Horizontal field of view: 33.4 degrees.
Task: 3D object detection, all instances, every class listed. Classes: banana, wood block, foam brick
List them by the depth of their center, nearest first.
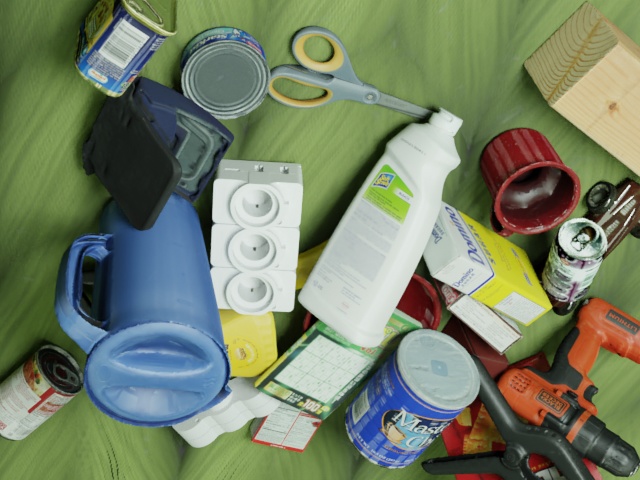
[{"bbox_3d":[0.321,-0.139,1.099,0.205,0.090,0.091,31,117,-30],"label":"wood block"},{"bbox_3d":[-0.006,0.016,1.187,0.198,0.037,0.069,-19,130,4],"label":"banana"},{"bbox_3d":[0.184,0.136,1.295,0.051,0.078,0.053,14,124,-25],"label":"foam brick"}]

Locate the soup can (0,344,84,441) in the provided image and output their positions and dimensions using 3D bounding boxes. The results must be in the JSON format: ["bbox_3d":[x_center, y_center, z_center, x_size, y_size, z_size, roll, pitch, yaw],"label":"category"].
[{"bbox_3d":[-0.330,0.177,1.228,0.102,0.068,0.068,-39,125,19],"label":"soup can"}]

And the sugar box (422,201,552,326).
[{"bbox_3d":[0.177,0.024,1.175,0.048,0.093,0.176,-40,136,23],"label":"sugar box"}]

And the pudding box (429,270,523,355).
[{"bbox_3d":[0.177,0.068,1.231,0.039,0.090,0.113,-41,124,18],"label":"pudding box"}]

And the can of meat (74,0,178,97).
[{"bbox_3d":[-0.174,-0.188,0.952,0.057,0.102,0.084,31,118,-28],"label":"can of meat"}]

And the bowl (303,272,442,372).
[{"bbox_3d":[0.056,0.079,1.237,0.162,0.055,0.162,-6,129,-7],"label":"bowl"}]

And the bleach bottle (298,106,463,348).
[{"bbox_3d":[0.078,-0.019,1.109,0.251,0.103,0.068,-60,154,12],"label":"bleach bottle"}]

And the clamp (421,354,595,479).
[{"bbox_3d":[0.219,0.250,1.229,0.036,0.210,0.165,-20,139,-55],"label":"clamp"}]

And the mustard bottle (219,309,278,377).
[{"bbox_3d":[-0.147,0.122,1.228,0.191,0.058,0.096,-7,126,-6],"label":"mustard bottle"}]

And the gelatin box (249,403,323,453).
[{"bbox_3d":[-0.039,0.224,1.349,0.073,0.030,0.089,16,123,-21],"label":"gelatin box"}]

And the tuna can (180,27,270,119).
[{"bbox_3d":[-0.092,-0.162,1.032,0.086,0.034,0.086,-6,129,-7],"label":"tuna can"}]

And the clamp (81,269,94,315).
[{"bbox_3d":[-0.198,0.074,1.169,0.171,0.039,0.120,38,78,-8],"label":"clamp"}]

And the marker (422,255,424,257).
[{"bbox_3d":[0.102,-0.022,1.191,0.020,0.020,0.121,-26,128,9],"label":"marker"}]

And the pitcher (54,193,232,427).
[{"bbox_3d":[-0.172,0.049,1.047,0.145,0.243,0.149,-10,129,-4],"label":"pitcher"}]

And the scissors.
[{"bbox_3d":[0.046,-0.164,1.071,0.201,0.016,0.096,2,127,-14],"label":"scissors"}]

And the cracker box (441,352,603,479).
[{"bbox_3d":[0.244,0.262,1.316,0.164,0.214,0.072,-23,134,7],"label":"cracker box"}]

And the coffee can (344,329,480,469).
[{"bbox_3d":[0.103,0.183,1.220,0.102,0.103,0.140,13,135,-21],"label":"coffee can"}]

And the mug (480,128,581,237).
[{"bbox_3d":[0.216,-0.057,1.146,0.093,0.081,0.117,11,125,-19],"label":"mug"}]

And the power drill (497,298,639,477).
[{"bbox_3d":[0.328,0.170,1.263,0.187,0.185,0.057,-44,156,-28],"label":"power drill"}]
